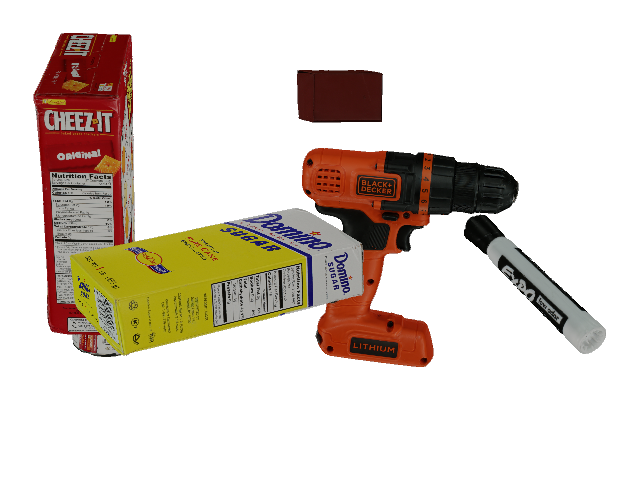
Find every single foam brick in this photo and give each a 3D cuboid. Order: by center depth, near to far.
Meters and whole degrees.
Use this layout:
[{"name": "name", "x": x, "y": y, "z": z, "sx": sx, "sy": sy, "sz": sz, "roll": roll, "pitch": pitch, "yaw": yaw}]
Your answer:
[{"name": "foam brick", "x": 0.020, "y": -0.149, "z": 1.105, "sx": 0.078, "sy": 0.051, "sz": 0.053, "roll": -3, "pitch": 13, "yaw": -18}]

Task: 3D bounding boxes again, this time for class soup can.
[{"name": "soup can", "x": -0.222, "y": 0.061, "z": 1.103, "sx": 0.068, "sy": 0.102, "sz": 0.068, "roll": 6, "pitch": 21, "yaw": -2}]

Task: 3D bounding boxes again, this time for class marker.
[{"name": "marker", "x": 0.121, "y": 0.021, "z": 0.620, "sx": 0.020, "sy": 0.020, "sz": 0.121, "roll": 0, "pitch": 33, "yaw": -32}]

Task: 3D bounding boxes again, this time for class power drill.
[{"name": "power drill", "x": 0.071, "y": 0.014, "z": 0.933, "sx": 0.184, "sy": 0.188, "sz": 0.057, "roll": 7, "pitch": 17, "yaw": 7}]

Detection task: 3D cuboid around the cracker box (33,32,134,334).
[{"name": "cracker box", "x": -0.197, "y": -0.051, "z": 0.910, "sx": 0.072, "sy": 0.214, "sz": 0.164, "roll": 0, "pitch": 27, "yaw": -7}]

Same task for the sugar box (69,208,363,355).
[{"name": "sugar box", "x": -0.068, "y": 0.022, "z": 0.717, "sx": 0.176, "sy": 0.048, "sz": 0.093, "roll": -16, "pitch": 25, "yaw": -26}]
